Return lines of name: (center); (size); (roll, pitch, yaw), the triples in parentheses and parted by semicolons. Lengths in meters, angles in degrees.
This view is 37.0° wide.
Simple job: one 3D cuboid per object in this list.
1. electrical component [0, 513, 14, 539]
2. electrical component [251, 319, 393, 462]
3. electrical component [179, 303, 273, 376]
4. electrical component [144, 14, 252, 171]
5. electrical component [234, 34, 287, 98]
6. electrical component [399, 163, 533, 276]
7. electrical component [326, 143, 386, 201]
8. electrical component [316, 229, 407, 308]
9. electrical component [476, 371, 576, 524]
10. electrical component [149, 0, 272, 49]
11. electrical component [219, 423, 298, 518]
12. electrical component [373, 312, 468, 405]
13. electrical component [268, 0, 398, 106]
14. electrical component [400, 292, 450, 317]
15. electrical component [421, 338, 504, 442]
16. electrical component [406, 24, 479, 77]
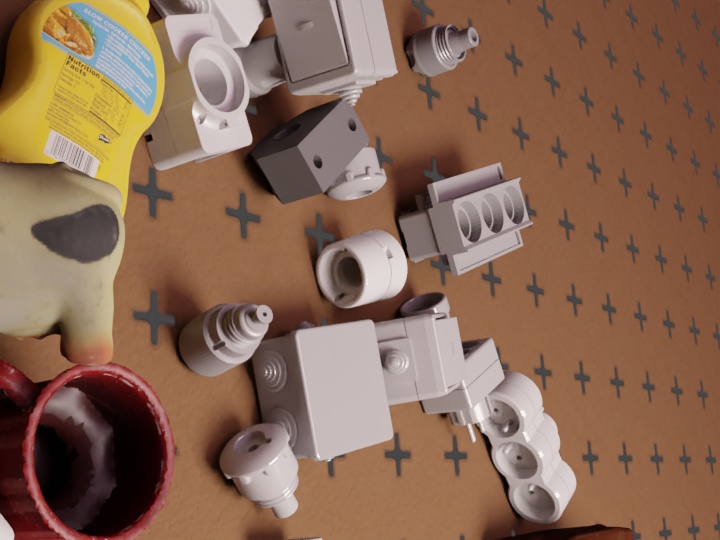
electrical component: (-0.221, 0.185, 0.467); (0.105, 0.060, 0.186); (61, 39, -20)
electrical component: (-0.027, 0.085, 0.758); (0.100, 0.048, 0.099); (-5, 83, -53)
electrical component: (-0.082, 0.040, 0.682); (0.040, 0.078, 0.040); (19, 58, -34)
electrical component: (-0.111, -0.118, 0.705); (0.050, 0.056, 0.089); (-22, 98, -53)
electrical component: (-0.067, -0.150, 0.779); (0.040, 0.046, 0.040); (20, 64, -48)
electrical component: (0.092, -0.044, 0.940); (0.121, 0.063, 0.078); (-21, 97, -53)
electrical component: (-0.009, -0.088, 0.840); (0.048, 0.048, 0.062); (-4, 76, -53)
electrical component: (0.000, 0.000, 0.816); (0.047, 0.055, 0.055); (-17, 93, -49)
electrical component: (0.155, 0.151, 0.972); (0.074, 0.052, 0.138); (-42, 112, -50)
electrical component: (-0.102, -0.206, 0.749); (0.099, 0.048, 0.099); (55, 42, -27)
electrical component: (-0.060, 0.135, 0.706); (0.048, 0.048, 0.062); (-56, 132, -45)
electrical component: (0.044, 0.066, 0.818); (0.096, 0.061, 0.061); (6, 73, -78)
electrical component: (-0.020, -0.161, 0.750); (0.061, 0.062, 0.096); (-15, 94, -55)
electrical component: (0.059, 0.047, 0.890); (0.040, 0.040, 0.046); (-42, 118, -49)
electrical component: (0.089, 0.106, 0.904); (0.066, 0.047, 0.076); (-31, 106, -52)
electrical component: (0.076, -0.201, 0.968); (0.043, 0.062, 0.043); (19, 65, -49)
